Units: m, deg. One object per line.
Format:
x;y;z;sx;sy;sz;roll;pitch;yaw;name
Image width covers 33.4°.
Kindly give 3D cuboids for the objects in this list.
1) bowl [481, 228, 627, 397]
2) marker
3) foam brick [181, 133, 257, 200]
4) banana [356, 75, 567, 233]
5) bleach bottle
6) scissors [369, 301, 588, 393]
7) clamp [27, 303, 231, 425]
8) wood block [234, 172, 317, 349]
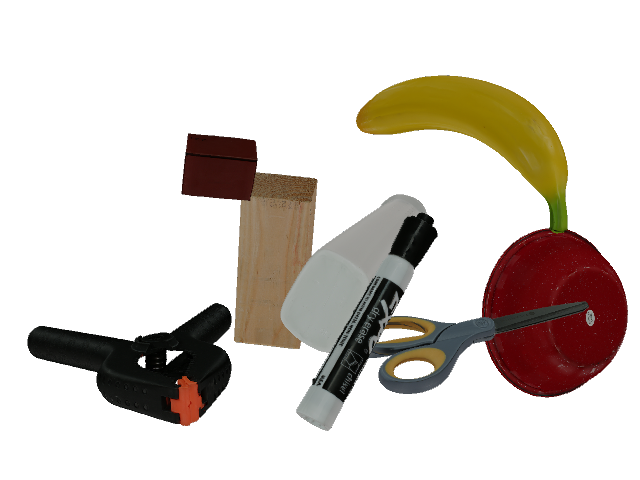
0.231;0.069;0.991;0.161;0.162;0.055;0;1;-27;bowl
0.025;0.038;0.533;0.020;0.121;0.020;28;-16;9;marker
-0.110;-0.080;1.166;0.078;0.051;0.053;5;29;-6;foam brick
0.096;-0.075;0.711;0.037;0.070;0.198;15;14;-44;banana
0.050;0.017;1.065;0.068;0.103;0.250;34;27;9;bleach bottle
0.122;0.081;0.832;0.201;0.016;0.096;-3;32;-2;scissors
-0.114;0.086;0.791;0.164;0.036;0.210;-9;14;-26;clamp
-0.059;0.025;1.387;0.090;0.206;0.090;6;24;2;wood block
